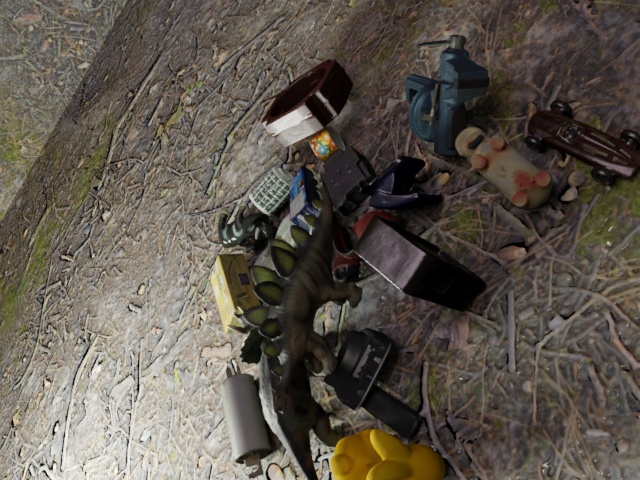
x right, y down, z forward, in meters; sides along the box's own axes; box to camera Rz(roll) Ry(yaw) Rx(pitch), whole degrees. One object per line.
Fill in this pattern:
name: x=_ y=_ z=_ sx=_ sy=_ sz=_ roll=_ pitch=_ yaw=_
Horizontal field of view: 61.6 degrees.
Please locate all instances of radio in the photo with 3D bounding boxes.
radio: x=0.170 y=0.044 z=0.890 sx=0.131 sy=0.229 sz=0.073 roll=41 pitch=104 yaw=40

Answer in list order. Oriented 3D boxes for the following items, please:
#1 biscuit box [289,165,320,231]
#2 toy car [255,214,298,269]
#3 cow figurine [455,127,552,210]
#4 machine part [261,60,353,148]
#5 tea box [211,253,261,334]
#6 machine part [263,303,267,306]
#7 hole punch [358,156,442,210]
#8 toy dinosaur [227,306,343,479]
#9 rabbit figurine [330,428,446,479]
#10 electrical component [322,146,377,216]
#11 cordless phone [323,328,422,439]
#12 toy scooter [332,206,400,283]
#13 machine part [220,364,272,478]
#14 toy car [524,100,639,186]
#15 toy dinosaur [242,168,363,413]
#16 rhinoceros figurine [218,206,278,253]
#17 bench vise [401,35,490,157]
biscuit box: x=-0.028 y=-0.091 z=1.185 sx=0.059 sy=0.062 sz=0.203 roll=-46 pitch=23 yaw=20
toy car: x=-0.084 y=0.019 z=1.241 sx=0.074 sy=0.056 sz=0.201 roll=40 pitch=99 yaw=44
cow figurine: x=0.315 y=-0.129 z=0.932 sx=0.085 sy=0.127 sz=0.195 roll=-49 pitch=61 yaw=14
machine part: x=-0.028 y=-0.323 z=1.282 sx=0.202 sy=0.087 sz=0.201 roll=-17 pitch=37 yaw=38
tea box: x=-0.200 y=0.123 z=1.264 sx=0.170 sy=0.068 sz=0.098 roll=65 pitch=144 yaw=36
machine part: x=-0.096 y=0.142 z=1.176 sx=0.084 sy=0.039 sz=0.138 roll=30 pitch=112 yaw=23
hole punch: x=0.159 y=-0.090 z=1.036 sx=0.116 sy=0.142 sz=0.092 roll=-37 pitch=73 yaw=32
toy dinosaur: x=-0.063 y=0.283 z=1.010 sx=0.131 sy=0.192 sz=0.405 roll=-39 pitch=49 yaw=24
rabbit figurine: x=0.113 y=0.357 z=0.871 sx=0.173 sy=0.162 sz=0.122 roll=-5 pitch=54 yaw=21
electrical component: x=0.059 y=-0.137 z=1.187 sx=0.115 sy=0.058 sz=0.134 roll=-43 pitch=49 yaw=16
cordless phone: x=0.114 y=0.253 z=0.962 sx=0.184 sy=0.088 sz=0.146 roll=28 pitch=89 yaw=33
toy scooter: x=0.078 y=-0.007 z=1.100 sx=0.184 sy=0.075 sz=0.135 roll=-45 pitch=49 yaw=22
machine part: x=-0.158 y=0.373 z=1.130 sx=0.079 sy=0.079 sz=0.243 roll=-39 pitch=50 yaw=21
toy car: x=0.429 y=-0.163 z=0.882 sx=0.089 sy=0.053 sz=0.202 roll=-51 pitch=45 yaw=7
toy dinosaur: x=-0.026 y=0.082 z=0.996 sx=0.105 sy=0.198 sz=0.471 roll=-35 pitch=32 yaw=55
rhinoceros figurine: x=-0.183 y=-0.023 z=1.334 sx=0.190 sy=0.073 sz=0.112 roll=-7 pitch=65 yaw=39
bench vise: x=0.221 y=-0.284 z=1.037 sx=0.129 sy=0.223 sz=0.241 roll=-20 pitch=29 yaw=-11
